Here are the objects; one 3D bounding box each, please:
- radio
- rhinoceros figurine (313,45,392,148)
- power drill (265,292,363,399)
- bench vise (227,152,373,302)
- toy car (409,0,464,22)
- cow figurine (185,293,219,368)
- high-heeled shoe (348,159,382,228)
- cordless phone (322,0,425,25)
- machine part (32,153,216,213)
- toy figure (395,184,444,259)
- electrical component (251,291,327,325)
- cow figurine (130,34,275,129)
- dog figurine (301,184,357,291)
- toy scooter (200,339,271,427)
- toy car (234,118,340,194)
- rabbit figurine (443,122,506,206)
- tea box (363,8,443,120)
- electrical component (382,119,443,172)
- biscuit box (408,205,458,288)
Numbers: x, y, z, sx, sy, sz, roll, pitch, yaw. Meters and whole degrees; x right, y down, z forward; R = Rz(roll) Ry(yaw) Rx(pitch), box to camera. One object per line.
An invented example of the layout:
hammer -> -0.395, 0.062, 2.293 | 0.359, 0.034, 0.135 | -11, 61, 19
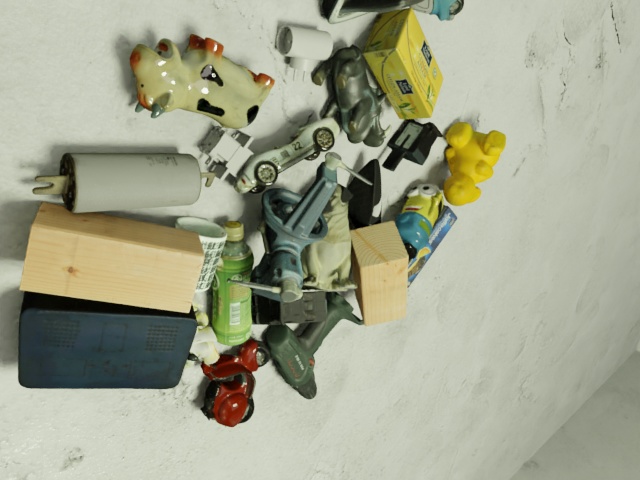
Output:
radio -> -0.303, 0.142, 0.770 | 0.229, 0.073, 0.131 | 8, 111, -25
rhinoceros figurine -> 0.061, -0.235, 0.919 | 0.112, 0.073, 0.190 | -50, 135, -26
power drill -> -0.005, 0.214, 1.128 | 0.207, 0.086, 0.231 | -40, 133, -6
bench vise -> -0.035, -0.025, 0.830 | 0.129, 0.224, 0.240 | 27, 121, -14
toy car -> 0.176, -0.436, 0.887 | 0.103, 0.109, 0.161 | -21, 142, -3
cow figurine -> -0.227, 0.157, 0.893 | 0.098, 0.068, 0.167 | -27, 126, -20
high-heeled shoe -> 0.116, -0.043, 1.073 | 0.145, 0.086, 0.248 | -7, 125, -40
cordless phone -> 0.102, -0.369, 0.789 | 0.146, 0.184, 0.088 | -29, 126, -26
machine part -> -0.251, -0.080, 0.723 | 0.243, 0.079, 0.079 | -7, 118, -38
toy figure -> 0.202, -0.039, 1.130 | 0.089, 0.082, 0.180 | 77, 33, -57
electrical component -> -0.054, 0.124, 0.988 | 0.134, 0.115, 0.058 | 2, 85, -40
cow figurine -> -0.166, -0.206, 0.725 | 0.194, 0.086, 0.127 | 18, 95, -47
dog figurine -> 0.002, -0.003, 1.000 | 0.121, 0.172, 0.190 | 9, 77, -30
toy scooter -> -0.175, 0.269, 1.003 | 0.135, 0.075, 0.183 | 11, 103, -45
toy car -> -0.054, -0.134, 0.866 | 0.202, 0.073, 0.056 | -34, 97, -22
rabbit figurine -> 0.308, -0.143, 1.157 | 0.162, 0.122, 0.173 | 86, 27, -63
tea box -> 0.149, -0.300, 0.935 | 0.169, 0.068, 0.098 | 43, 60, -47
electrical component -> 0.174, -0.178, 1.047 | 0.047, 0.075, 0.119 | 35, 85, -47
biscuit box -> 0.223, 0.006, 1.210 | 0.202, 0.063, 0.059 | -54, 138, -1
